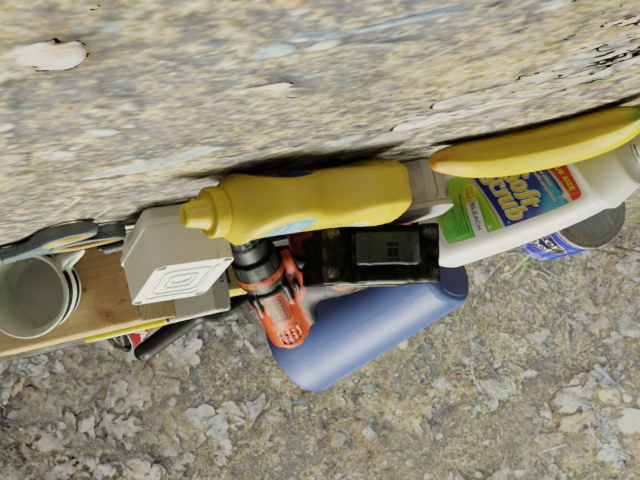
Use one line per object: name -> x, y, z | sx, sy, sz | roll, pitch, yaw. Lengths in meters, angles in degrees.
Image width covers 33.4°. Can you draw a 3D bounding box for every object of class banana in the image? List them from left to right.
banana -> 0.195, -0.087, 0.928 | 0.198, 0.037, 0.069 | -15, 156, 17

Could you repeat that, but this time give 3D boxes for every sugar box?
sugar box -> -0.191, 0.053, 1.201 | 0.176, 0.093, 0.048 | -13, 175, 19

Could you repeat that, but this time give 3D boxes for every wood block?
wood block -> -0.274, 0.063, 1.150 | 0.206, 0.090, 0.090 | -14, 175, 16

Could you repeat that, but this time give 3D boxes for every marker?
marker -> -0.162, -0.005, 1.057 | 0.121, 0.020, 0.020 | -12, 175, 2

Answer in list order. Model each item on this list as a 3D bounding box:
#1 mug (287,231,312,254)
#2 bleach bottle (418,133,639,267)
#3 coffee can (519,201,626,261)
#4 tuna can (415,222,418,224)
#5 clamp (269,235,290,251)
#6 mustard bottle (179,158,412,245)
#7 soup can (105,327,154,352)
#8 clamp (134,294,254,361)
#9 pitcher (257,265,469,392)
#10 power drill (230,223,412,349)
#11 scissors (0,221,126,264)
mug -> 0.009, 0.008, 1.196 | 0.081, 0.093, 0.117 | -17, 171, -2
bleach bottle -> 0.209, -0.056, 1.027 | 0.251, 0.102, 0.067 | -25, 162, 39
coffee can -> 0.326, -0.031, 1.413 | 0.102, 0.103, 0.140 | -11, 175, -12
tuna can -> 0.090, -0.033, 1.245 | 0.086, 0.034, 0.086 | -12, 175, -1
clamp -> -0.008, 0.002, 1.288 | 0.120, 0.039, 0.171 | -38, 153, 23
mustard bottle -> -0.026, -0.031, 0.879 | 0.191, 0.058, 0.096 | -9, -179, -31
soup can -> -0.230, 0.084, 1.353 | 0.102, 0.068, 0.069 | -47, -165, -32
clamp -> -0.157, 0.077, 1.473 | 0.210, 0.036, 0.164 | -20, -142, 8
pitcher -> 0.051, 0.076, 1.303 | 0.243, 0.145, 0.149 | -33, 172, 31
power drill -> 0.004, 0.012, 1.098 | 0.187, 0.057, 0.184 | -23, 130, 0
scissors -> -0.278, 0.009, 0.970 | 0.201, 0.016, 0.096 | -12, 173, -4
